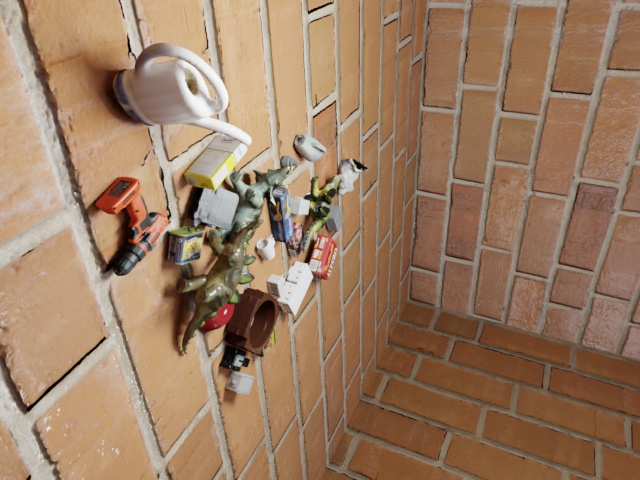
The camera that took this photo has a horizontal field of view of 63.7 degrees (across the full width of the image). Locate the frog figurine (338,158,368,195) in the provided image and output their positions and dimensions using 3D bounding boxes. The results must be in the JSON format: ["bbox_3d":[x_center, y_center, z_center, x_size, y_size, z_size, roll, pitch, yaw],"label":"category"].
[{"bbox_3d":[0.124,-0.290,2.351,0.157,0.122,0.140,-48,-178,29],"label":"frog figurine"}]

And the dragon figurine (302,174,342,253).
[{"bbox_3d":[0.006,-0.107,2.130,0.239,0.122,0.416,67,40,-67],"label":"dragon figurine"}]

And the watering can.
[{"bbox_3d":[-0.301,-0.295,1.134,0.341,0.224,0.106,58,31,-61],"label":"watering can"}]
